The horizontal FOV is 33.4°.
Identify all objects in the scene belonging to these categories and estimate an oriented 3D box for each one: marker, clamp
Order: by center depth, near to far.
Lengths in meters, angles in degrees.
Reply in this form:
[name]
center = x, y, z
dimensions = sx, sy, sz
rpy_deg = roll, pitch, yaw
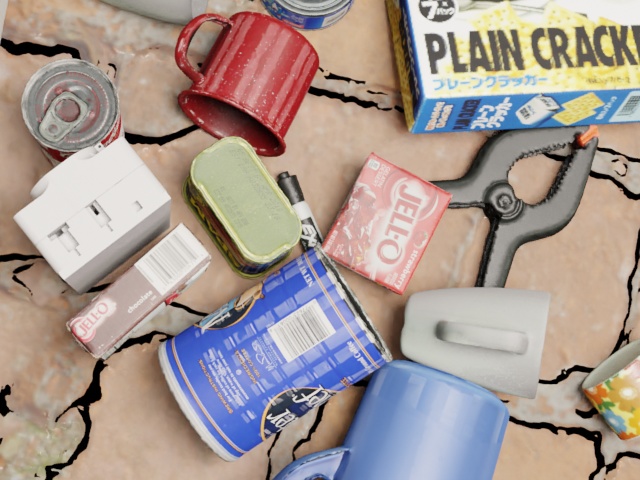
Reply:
[marker]
center = -0.006, 0.001, 0.854
dimensions = 0.020, 0.020, 0.121
rpy_deg = -23, 86, -10
[clamp]
center = 0.136, -0.033, 0.868
dimensions = 0.210, 0.036, 0.164
rpy_deg = -45, 90, -7

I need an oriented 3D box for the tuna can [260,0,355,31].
[tuna can]
center = -0.009, -0.218, 0.876
dimensions = 0.086, 0.034, 0.086
rpy_deg = 1, 82, -7

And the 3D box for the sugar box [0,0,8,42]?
[sugar box]
center = -0.273, -0.126, 0.799
dimensions = 0.048, 0.093, 0.176
rpy_deg = 7, 81, -7

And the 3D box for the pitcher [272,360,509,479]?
[pitcher]
center = 0.042, 0.212, 0.777
dimensions = 0.145, 0.149, 0.243
rpy_deg = 14, 75, 29

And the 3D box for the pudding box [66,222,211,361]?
[pudding box]
center = -0.134, 0.041, 0.796
dimensions = 0.113, 0.090, 0.039
rpy_deg = -40, 91, -11

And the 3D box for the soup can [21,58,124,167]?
[soup can]
center = -0.183, -0.089, 0.801
dimensions = 0.068, 0.102, 0.068
rpy_deg = 1, 82, -8

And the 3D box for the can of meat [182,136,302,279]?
[can of meat]
center = -0.059, -0.024, 0.818
dimensions = 0.057, 0.084, 0.102
rpy_deg = -35, 88, -12

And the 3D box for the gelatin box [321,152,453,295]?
[gelatin box]
center = 0.051, -0.013, 0.830
dimensions = 0.073, 0.030, 0.089
rpy_deg = 28, 88, -1

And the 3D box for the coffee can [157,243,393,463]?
[coffee can]
center = -0.033, 0.082, 0.782
dimensions = 0.140, 0.103, 0.103
rpy_deg = -33, 88, 3

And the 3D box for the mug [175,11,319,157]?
[mug]
center = -0.060, -0.129, 0.825
dimensions = 0.117, 0.093, 0.081
rpy_deg = 34, 73, -28
